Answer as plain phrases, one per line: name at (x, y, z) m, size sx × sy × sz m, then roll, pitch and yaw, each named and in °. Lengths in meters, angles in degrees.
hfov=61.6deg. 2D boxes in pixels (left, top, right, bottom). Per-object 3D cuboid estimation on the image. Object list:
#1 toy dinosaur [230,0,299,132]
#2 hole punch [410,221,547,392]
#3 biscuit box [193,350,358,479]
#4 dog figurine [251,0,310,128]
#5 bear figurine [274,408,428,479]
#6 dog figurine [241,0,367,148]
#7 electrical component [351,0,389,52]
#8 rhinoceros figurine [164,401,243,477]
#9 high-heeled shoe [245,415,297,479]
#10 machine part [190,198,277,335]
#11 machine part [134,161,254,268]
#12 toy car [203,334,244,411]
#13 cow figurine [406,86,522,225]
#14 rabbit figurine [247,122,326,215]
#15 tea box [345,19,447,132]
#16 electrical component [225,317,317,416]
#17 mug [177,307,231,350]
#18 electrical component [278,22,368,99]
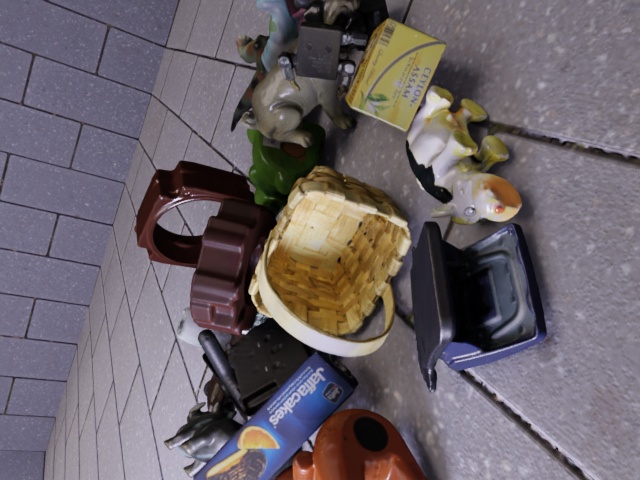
toy dinosaur at (-0.065, -0.359, 0.970) m, size 0.192 × 0.131 × 0.404 m, roll 52°, pitch 129°, yaw 56°
hole punch at (0.130, 0.051, 0.475) m, size 0.115 × 0.092 × 0.142 m, roll 96°, pitch 170°, yaw -63°
biscuit box at (-0.047, 0.210, 0.600) m, size 0.202 × 0.063 × 0.059 m, roll -46°, pitch -9°, yaw 3°
dog figurine at (-0.023, -0.280, 0.860) m, size 0.108 × 0.192 × 0.219 m, roll -91°, pitch -5°, yaw -62°
bear figurine at (0.011, 0.262, 0.537) m, size 0.195 × 0.120 × 0.132 m, roll -60°, pitch 36°, yaw 30°
dog figurine at (-0.028, -0.236, 0.719) m, size 0.121 × 0.172 × 0.190 m, roll 49°, pitch 156°, yaw 32°
electrical component at (0.067, -0.299, 0.732) m, size 0.119 × 0.048 × 0.074 m, roll 32°, pitch 145°, yaw 63°
rhinoceros figurine at (-0.170, 0.292, 0.808) m, size 0.112 × 0.073 × 0.190 m, roll -41°, pitch 9°, yaw -28°
high-heeled shoe at (-0.085, 0.262, 0.736) m, size 0.145 × 0.086 × 0.248 m, roll 0°, pitch 67°, yaw 54°
machine part at (-0.101, 0.034, 0.678) m, size 0.179 × 0.056 × 0.179 m, roll 10°, pitch -90°, yaw -81°
machine part at (-0.231, -0.039, 1.015) m, size 0.201 × 0.201 × 0.087 m, roll -54°, pitch 37°, yaw 34°
toy car at (-0.156, 0.227, 0.919) m, size 0.202 × 0.053 × 0.089 m, roll -63°, pitch 34°, yaw 19°
cow figurine at (0.130, -0.066, 0.526) m, size 0.167 × 0.068 × 0.098 m, roll -99°, pitch 30°, yaw -42°
rabbit figurine at (-0.055, -0.086, 0.854) m, size 0.170 × 0.121 × 0.159 m, roll 116°, pitch 149°, yaw -58°
tea box at (0.079, -0.188, 0.614) m, size 0.170 × 0.068 × 0.098 m, roll -89°, pitch 21°, yaw -71°
electrical component at (-0.046, 0.154, 0.690) m, size 0.134 × 0.058 × 0.115 m, roll -32°, pitch 44°, yaw 0°
mug at (-0.201, 0.146, 0.977) m, size 0.081 × 0.107 × 0.109 m, roll -38°, pitch 48°, yaw 46°
electrical component at (0.001, -0.220, 0.654) m, size 0.045 × 0.102 × 0.078 m, roll -84°, pitch 7°, yaw -56°
